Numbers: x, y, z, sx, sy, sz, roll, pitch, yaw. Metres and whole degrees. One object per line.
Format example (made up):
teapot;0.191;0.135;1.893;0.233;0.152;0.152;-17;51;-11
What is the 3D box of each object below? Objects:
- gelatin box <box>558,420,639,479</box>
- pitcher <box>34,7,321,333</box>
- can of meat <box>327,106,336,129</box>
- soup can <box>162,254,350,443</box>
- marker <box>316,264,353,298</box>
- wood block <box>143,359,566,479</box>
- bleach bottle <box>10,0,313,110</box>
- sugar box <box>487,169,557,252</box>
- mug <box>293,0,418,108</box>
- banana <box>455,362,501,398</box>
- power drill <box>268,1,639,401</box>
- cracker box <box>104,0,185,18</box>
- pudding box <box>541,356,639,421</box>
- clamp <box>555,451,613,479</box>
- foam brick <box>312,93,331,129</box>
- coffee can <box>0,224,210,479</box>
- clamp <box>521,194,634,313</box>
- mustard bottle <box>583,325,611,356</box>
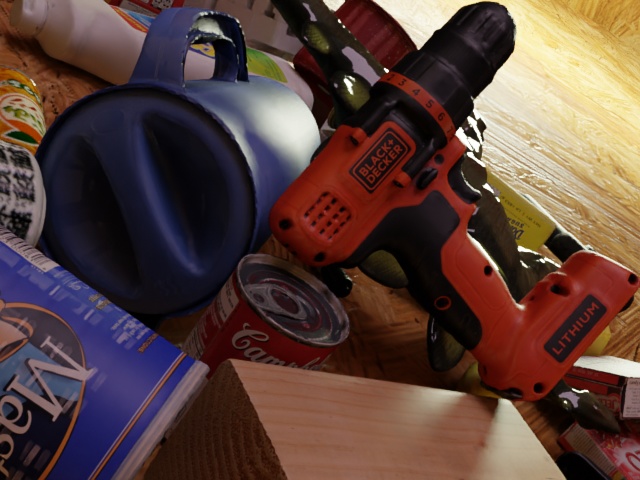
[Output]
gelatin box;0.237;0.171;0.826;0.089;0.030;0.073;7;36;-46
pitcher;-0.072;-0.055;0.688;0.145;0.149;0.242;52;18;-3
can of meat;0.070;-0.088;0.905;0.101;0.057;0.084;-1;45;-53
soup can;-0.040;0.067;0.571;0.068;0.102;0.068;29;25;-15
marker;-0.005;0.001;0.834;0.020;0.020;0.121;13;32;-40
wood block;0.027;0.133;0.553;0.205;0.091;0.090;14;32;-39
bleach bottle;-0.132;-0.148;0.889;0.250;0.068;0.103;14;26;-35
sugar box;0.158;-0.017;0.970;0.093;0.048;0.176;39;-2;9
mug;0.036;-0.155;0.965;0.117;0.081;0.093;47;-7;-38
banana;0.121;0.138;0.735;0.069;0.037;0.198;42;20;-27
power drill;0.090;-0.016;0.603;0.187;0.184;0.057;44;-7;-9
cracker box;-0.223;-0.275;0.990;0.164;0.072;0.214;21;27;-30
pudding box;0.237;0.118;0.855;0.113;0.039;0.090;5;3;-39
clamp;0.234;0.212;0.739;0.171;0.039;0.120;29;30;-26
foam brick;0.014;-0.115;1.031;0.078;0.051;0.053;38;25;7
coffee can;-0.134;0.058;0.465;0.140;0.103;0.102;35;24;-1
clamp;0.250;0.019;1.037;0.164;0.036;0.210;44;9;4
mustard bottle;0.151;0.047;0.903;0.191;0.058;0.096;20;20;-30
